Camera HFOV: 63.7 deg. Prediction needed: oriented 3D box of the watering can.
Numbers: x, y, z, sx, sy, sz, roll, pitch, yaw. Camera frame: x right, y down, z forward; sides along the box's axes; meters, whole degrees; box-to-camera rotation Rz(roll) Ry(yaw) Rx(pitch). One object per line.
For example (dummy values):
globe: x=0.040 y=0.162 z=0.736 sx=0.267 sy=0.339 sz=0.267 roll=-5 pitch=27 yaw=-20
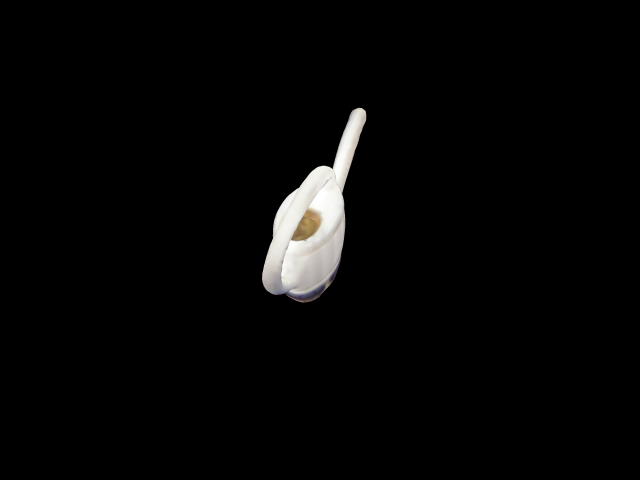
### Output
watering can: x=0.003 y=-0.043 z=0.850 sx=0.104 sy=0.355 sz=0.219 roll=21 pitch=-33 yaw=14
